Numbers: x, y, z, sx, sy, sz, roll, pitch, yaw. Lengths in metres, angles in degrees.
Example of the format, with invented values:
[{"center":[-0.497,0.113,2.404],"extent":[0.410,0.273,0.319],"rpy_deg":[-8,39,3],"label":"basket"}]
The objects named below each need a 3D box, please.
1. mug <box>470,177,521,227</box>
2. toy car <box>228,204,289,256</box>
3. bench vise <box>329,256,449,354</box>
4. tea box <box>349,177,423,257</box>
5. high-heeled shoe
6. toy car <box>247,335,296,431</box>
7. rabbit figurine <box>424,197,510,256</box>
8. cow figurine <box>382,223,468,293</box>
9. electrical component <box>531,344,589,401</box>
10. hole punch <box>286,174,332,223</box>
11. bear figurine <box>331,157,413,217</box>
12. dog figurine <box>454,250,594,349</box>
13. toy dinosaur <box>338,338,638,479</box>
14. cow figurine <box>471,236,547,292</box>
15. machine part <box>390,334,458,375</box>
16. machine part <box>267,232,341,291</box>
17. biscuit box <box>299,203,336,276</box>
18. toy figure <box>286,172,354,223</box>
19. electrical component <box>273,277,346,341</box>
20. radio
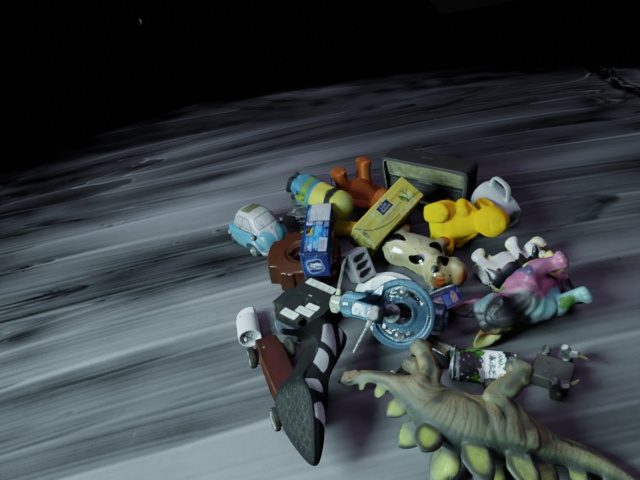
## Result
[{"center":[0.421,-0.087,1.255],"extent":[0.081,0.109,0.107],"rpy_deg":[-12,45,-27],"label":"mug"},{"center":[-0.152,-0.037,1.297],"extent":[0.162,0.102,0.109],"rpy_deg":[27,47,37],"label":"toy car"},{"center":[0.102,0.118,0.926],"extent":[0.224,0.128,0.240],"rpy_deg":[19,2,22],"label":"bench vise"},{"center":[0.146,-0.048,1.202],"extent":[0.068,0.098,0.169],"rpy_deg":[40,72,10],"label":"tea box"},{"center":[0.006,0.236,0.868],"extent":[0.145,0.086,0.249],"rpy_deg":[18,46,-38],"label":"high-heeled shoe"},{"center":[-0.063,0.244,0.924],"extent":[0.089,0.053,0.202],"rpy_deg":[-15,39,-18],"label":"toy car"},{"center":[0.337,-0.035,1.183],"extent":[0.173,0.121,0.162],"rpy_deg":[-3,7,42],"label":"rabbit figurine"},{"center":[0.219,0.041,1.128],"extent":[0.195,0.085,0.127],"rpy_deg":[24,40,34],"label":"cow figurine"},{"center":[0.390,0.213,0.882],"extent":[0.078,0.045,0.102],"rpy_deg":[21,44,33],"label":"electrical component"},{"center":[-0.017,-0.094,1.380],"extent":[0.142,0.092,0.116],"rpy_deg":[-6,66,-2],"label":"hole punch"},{"center":[0.129,-0.112,1.327],"extent":[0.120,0.131,0.196],"rpy_deg":[-25,33,-22],"label":"bear figurine"},{"center":[0.359,0.111,0.980],"extent":[0.219,0.108,0.191],"rpy_deg":[-28,-8,8],"label":"dog figurine"},{"center":[0.248,0.273,0.780],"extent":[0.472,0.104,0.198],"rpy_deg":[11,48,16],"label":"toy dinosaur"},{"center":[0.403,0.047,1.094],"extent":[0.167,0.068,0.098],"rpy_deg":[-18,42,-9],"label":"cow figurine"},{"center":[0.175,0.213,0.935],"extent":[0.084,0.039,0.139],"rpy_deg":[28,46,29],"label":"machine part"},{"center":[-0.034,0.043,1.200],"extent":[0.179,0.055,0.179],"rpy_deg":[-6,34,4],"label":"machine part"},{"center":[-0.002,-0.003,1.154],"extent":[0.059,0.062,0.203],"rpy_deg":[-4,34,8],"label":"biscuit box"},{"center":[-0.002,-0.104,1.287],"extent":[0.180,0.089,0.082],"rpy_deg":[33,87,21],"label":"toy figure"},{"center":[-0.026,0.138,1.062],"extent":[0.115,0.058,0.134],"rpy_deg":[20,44,37],"label":"electrical component"},{"center":[0.269,-0.145,1.338],"extent":[0.230,0.130,0.073],"rpy_deg":[18,43,32],"label":"radio"}]
